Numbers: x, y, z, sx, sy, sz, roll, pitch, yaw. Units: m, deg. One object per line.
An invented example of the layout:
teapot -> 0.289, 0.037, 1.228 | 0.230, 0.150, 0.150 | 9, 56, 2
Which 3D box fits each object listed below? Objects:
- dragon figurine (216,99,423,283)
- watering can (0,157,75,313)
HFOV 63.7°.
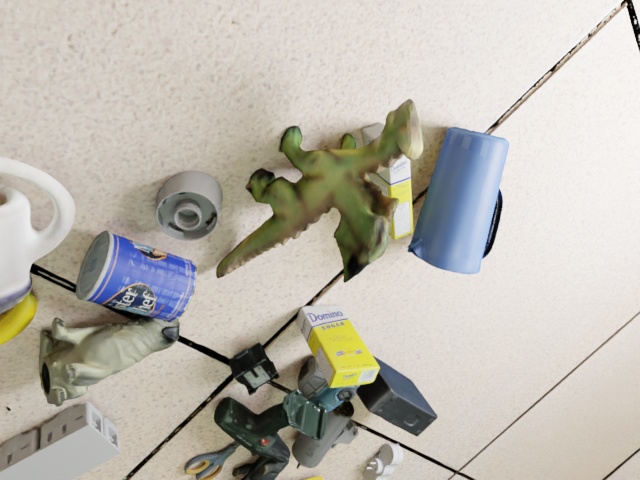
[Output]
dragon figurine -> 0.002, -0.038, 0.759 | 0.121, 0.247, 0.407 | 26, 105, -41
watering can -> -0.486, -0.006, 0.619 | 0.348, 0.106, 0.220 | -2, 122, -26
